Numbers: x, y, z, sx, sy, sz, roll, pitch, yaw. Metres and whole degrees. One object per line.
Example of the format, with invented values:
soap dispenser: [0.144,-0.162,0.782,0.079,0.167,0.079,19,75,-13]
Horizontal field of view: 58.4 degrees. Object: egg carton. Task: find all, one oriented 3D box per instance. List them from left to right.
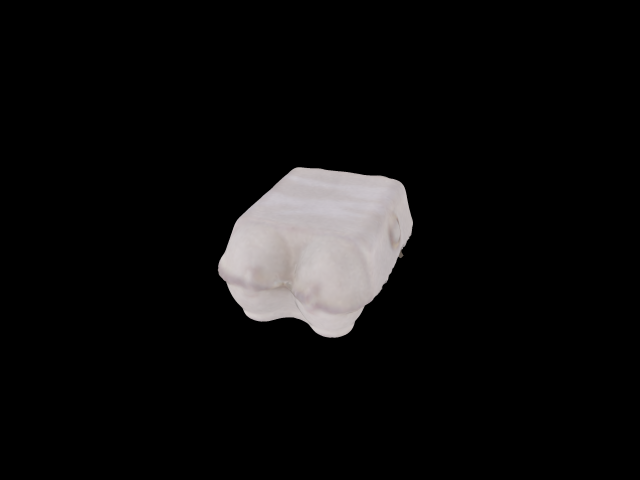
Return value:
egg carton: [0.004,0.001,0.400,0.107,0.069,0.150,9,30,17]
